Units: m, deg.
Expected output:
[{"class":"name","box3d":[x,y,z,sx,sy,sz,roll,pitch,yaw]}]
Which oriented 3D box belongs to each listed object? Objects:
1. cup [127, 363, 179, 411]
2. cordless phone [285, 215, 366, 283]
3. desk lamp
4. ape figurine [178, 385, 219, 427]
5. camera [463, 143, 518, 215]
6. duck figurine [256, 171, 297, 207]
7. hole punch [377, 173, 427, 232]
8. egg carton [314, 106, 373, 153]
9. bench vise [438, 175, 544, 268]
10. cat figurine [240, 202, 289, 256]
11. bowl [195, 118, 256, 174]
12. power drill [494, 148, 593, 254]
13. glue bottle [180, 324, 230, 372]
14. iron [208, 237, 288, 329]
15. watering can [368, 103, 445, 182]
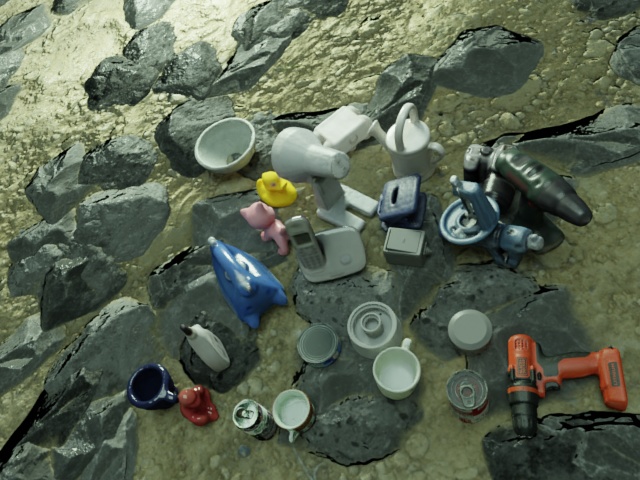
[{"class":"cup","box3d":[-0.319,0.312,1.163,0.117,0.095,0.092,16,66,26]},{"class":"cordless phone","box3d":[0.011,0.004,1.191,0.147,0.185,0.094,-17,56,7]},{"class":"desk lamp","box3d":[0.012,-0.139,1.261,0.202,0.214,0.118,28,71,30]},{"class":"ape figurine","box3d":[-0.249,0.324,1.135,0.076,0.092,0.078,1,60,18]},{"class":"camera","box3d":[0.366,-0.131,1.212,0.142,0.101,0.137,14,65,24]},{"class":"duck figurine","box3d":[-0.113,-0.132,1.373,0.104,0.086,0.077,20,68,27]},{"class":"hole punch","box3d":[0.175,-0.083,1.250,0.101,0.091,0.109,2,61,19]},{"class":"egg carton","box3d":[0.055,-0.261,1.409,0.150,0.069,0.107,-40,56,-9]},{"class":"bench vise","box3d":[0.324,-0.048,1.102,0.207,0.220,0.121,4,61,20]},{"class":"cat figurine","box3d":[-0.115,-0.038,1.298,0.127,0.118,0.067,33,74,31]},{"class":"bowl","box3d":[-0.233,-0.230,1.478,0.167,0.075,0.167,-8,58,13]},{"class":"power drill","box3d":[0.421,-0.065,1.089,0.075,0.209,0.229,-32,56,-3]},{"class":"glue bottle","box3d":[-0.238,0.206,1.154,0.037,0.173,0.078,-31,55,-2]},{"class":"iron","box3d":[-0.186,0.064,1.244,0.119,0.142,0.257,-40,56,-8]},{"class":"watering can","box3d":[0.188,-0.219,1.266,0.172,0.194,0.101,-1,60,17]}]
